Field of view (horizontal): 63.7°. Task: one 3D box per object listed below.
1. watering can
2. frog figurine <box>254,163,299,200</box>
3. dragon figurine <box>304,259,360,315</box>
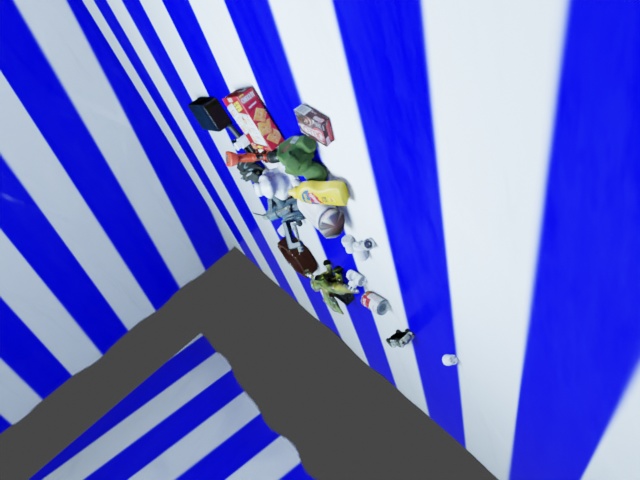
[{"bbox_3d":[0.006,-0.092,1.818,0.228,0.104,0.341,47,177,32],"label":"watering can"},{"bbox_3d":[-0.169,-0.203,1.919,0.136,0.161,0.123,54,165,-14],"label":"frog figurine"},{"bbox_3d":[0.064,0.231,2.300,0.415,0.123,0.238,31,148,50],"label":"dragon figurine"}]
